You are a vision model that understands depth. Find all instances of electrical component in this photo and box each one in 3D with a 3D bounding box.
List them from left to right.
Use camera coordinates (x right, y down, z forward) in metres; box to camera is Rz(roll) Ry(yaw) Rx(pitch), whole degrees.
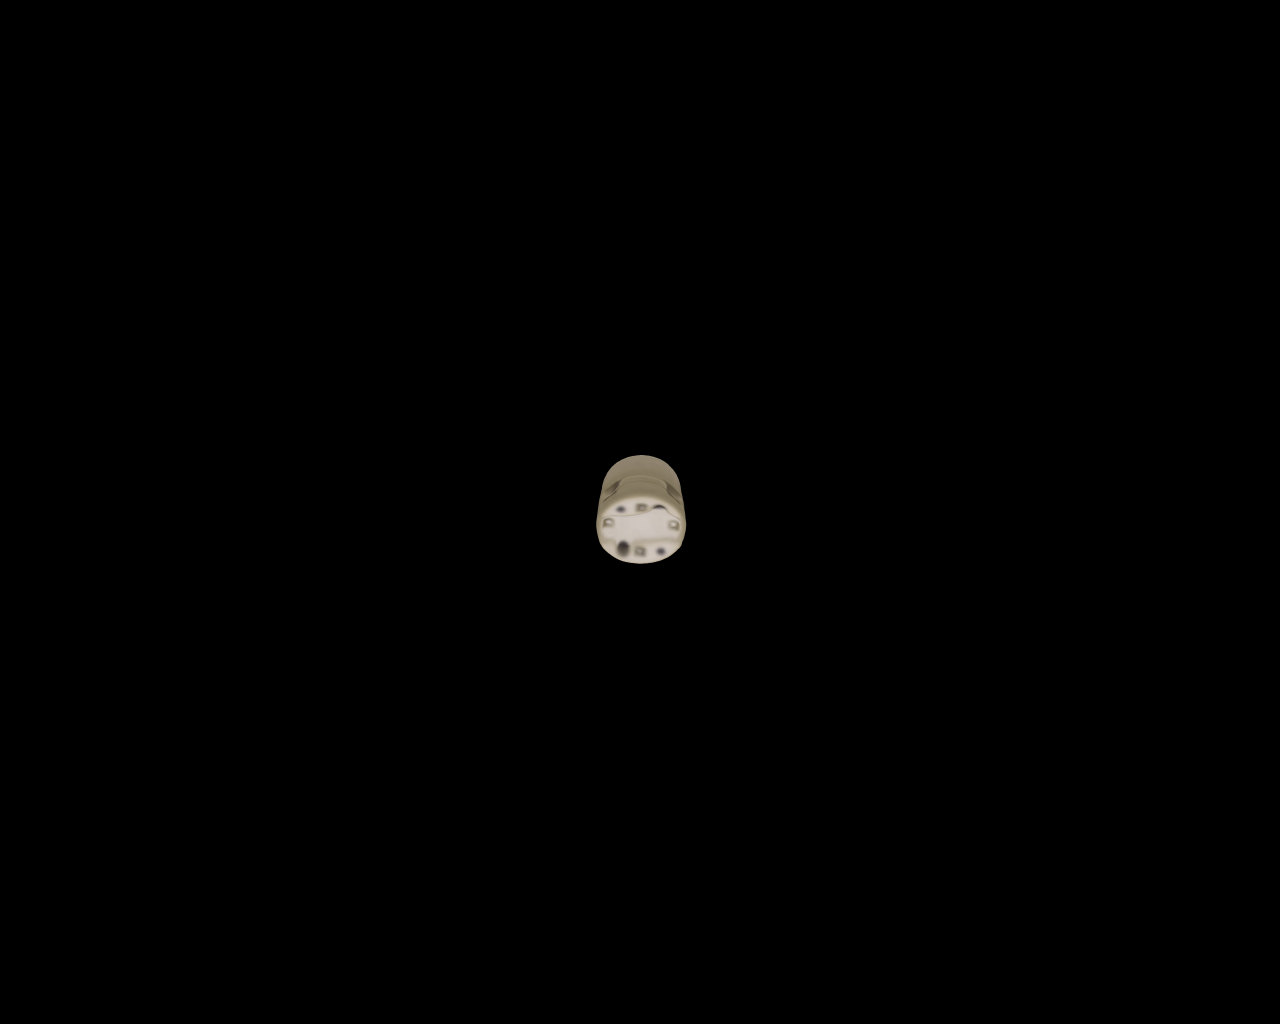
[{"bbox_3d":[0.001,-0.003,0.650,0.055,0.055,0.047,0,37,0],"label":"electrical component"}]
